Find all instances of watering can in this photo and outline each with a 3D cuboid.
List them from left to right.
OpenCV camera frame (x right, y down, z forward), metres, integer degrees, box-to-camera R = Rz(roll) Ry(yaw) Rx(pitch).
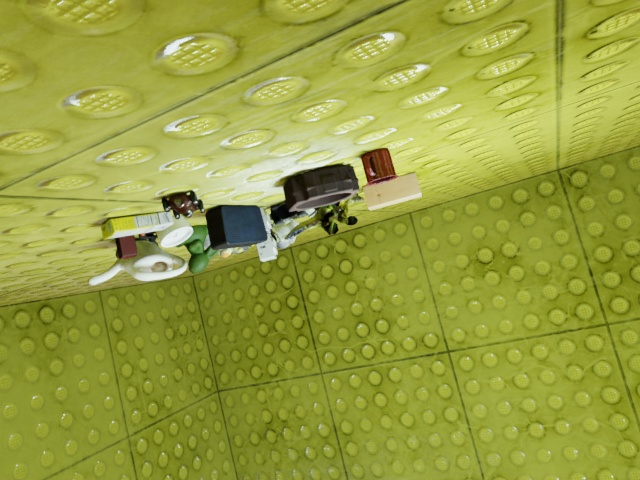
[{"bbox_3d":[-0.632,0.078,1.755,0.349,0.102,0.227,-4,-154,-40],"label":"watering can"}]

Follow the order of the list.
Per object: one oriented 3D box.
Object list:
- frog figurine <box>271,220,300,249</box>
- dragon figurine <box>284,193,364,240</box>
[{"bbox_3d":[-0.152,-0.036,2.381,0.161,0.120,0.139,-21,-149,-26],"label":"frog figurine"},{"bbox_3d":[0.006,-0.097,1.926,0.413,0.121,0.243,-22,-167,-23],"label":"dragon figurine"}]
